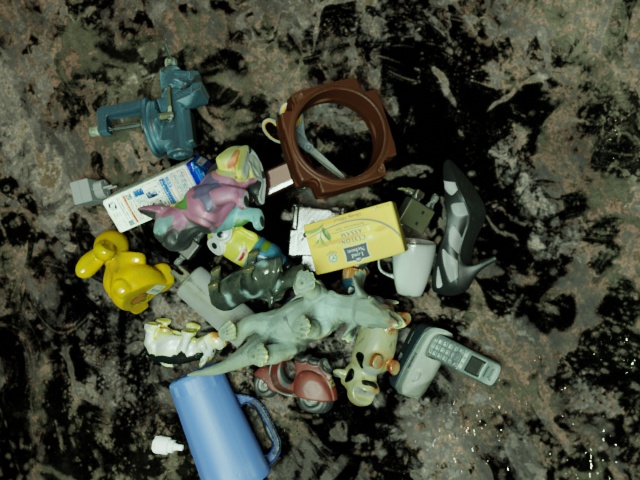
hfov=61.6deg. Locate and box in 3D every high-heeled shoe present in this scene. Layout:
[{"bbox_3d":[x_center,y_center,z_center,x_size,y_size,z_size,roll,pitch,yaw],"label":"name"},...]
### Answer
[{"bbox_3d":[0.249,-0.020,1.048,0.145,0.086,0.249,-30,67,35],"label":"high-heeled shoe"}]

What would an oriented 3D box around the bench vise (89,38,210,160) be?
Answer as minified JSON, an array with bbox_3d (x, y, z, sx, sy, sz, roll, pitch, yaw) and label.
[{"bbox_3d":[-0.343,-0.257,1.071,0.241,0.129,0.223,-10,87,2],"label":"bench vise"}]

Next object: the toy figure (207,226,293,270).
[{"bbox_3d":[-0.142,0.021,1.070,0.180,0.089,0.082,28,86,-3],"label":"toy figure"}]

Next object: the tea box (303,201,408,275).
[{"bbox_3d":[0.066,-0.004,0.984,0.170,0.068,0.098,-17,88,14],"label":"tea box"}]

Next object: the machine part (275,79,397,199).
[{"bbox_3d":[0.030,-0.191,1.020,0.201,0.087,0.201,-17,88,-13],"label":"machine part"}]

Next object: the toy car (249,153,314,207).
[{"bbox_3d":[-0.107,-0.112,1.076,0.202,0.053,0.089,-25,95,6],"label":"toy car"}]

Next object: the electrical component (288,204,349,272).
[{"bbox_3d":[-0.002,-0.003,1.065,0.115,0.058,0.134,4,90,8],"label":"electrical component"}]

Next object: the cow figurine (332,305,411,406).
[{"bbox_3d":[0.093,0.220,1.033,0.085,0.127,0.195,21,76,-27],"label":"cow figurine"}]

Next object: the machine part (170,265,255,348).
[{"bbox_3d":[-0.200,0.134,1.078,0.243,0.079,0.079,39,94,4],"label":"machine part"}]

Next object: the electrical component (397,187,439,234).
[{"bbox_3d":[0.178,-0.056,1.054,0.078,0.045,0.102,22,96,-23],"label":"electrical component"}]

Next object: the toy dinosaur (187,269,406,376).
[{"bbox_3d":[-0.042,0.159,0.977,0.405,0.192,0.131,-26,64,26],"label":"toy dinosaur"}]

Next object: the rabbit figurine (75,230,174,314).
[{"bbox_3d":[-0.406,0.053,1.076,0.122,0.162,0.173,-39,69,17],"label":"rabbit figurine"}]

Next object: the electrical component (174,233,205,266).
[{"bbox_3d":[-0.282,0.007,1.112,0.063,0.021,0.094,39,95,4],"label":"electrical component"}]

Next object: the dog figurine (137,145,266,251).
[{"bbox_3d":[-0.219,-0.074,0.997,0.219,0.108,0.191,-8,63,13],"label":"dog figurine"}]

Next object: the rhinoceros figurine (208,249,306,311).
[{"bbox_3d":[-0.118,0.082,1.003,0.190,0.073,0.112,-18,115,4],"label":"rhinoceros figurine"}]

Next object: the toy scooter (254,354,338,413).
[{"bbox_3d":[-0.046,0.255,1.057,0.184,0.075,0.135,8,90,25],"label":"toy scooter"}]

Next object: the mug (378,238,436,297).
[{"bbox_3d":[0.166,0.053,1.038,0.110,0.081,0.107,3,97,6],"label":"mug"}]

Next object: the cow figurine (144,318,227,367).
[{"bbox_3d":[-0.273,0.219,1.090,0.167,0.068,0.098,10,97,9],"label":"cow figurine"}]

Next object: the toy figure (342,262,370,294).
[{"bbox_3d":[0.079,0.042,1.055,0.064,0.058,0.154,17,93,-28],"label":"toy figure"}]

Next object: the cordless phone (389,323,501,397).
[{"bbox_3d":[0.239,0.252,1.031,0.184,0.089,0.146,27,93,1],"label":"cordless phone"}]
